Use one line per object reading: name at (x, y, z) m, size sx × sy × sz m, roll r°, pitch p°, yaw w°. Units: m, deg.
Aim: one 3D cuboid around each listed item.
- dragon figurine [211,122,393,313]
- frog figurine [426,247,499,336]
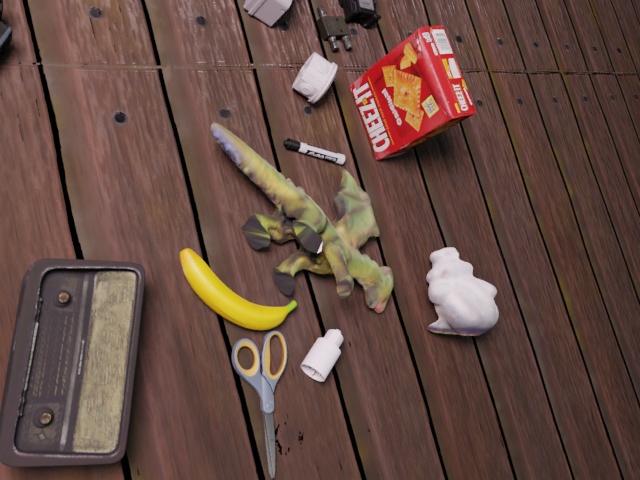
dragon figurine at (0.003, -0.043, 0.857) m, size 0.409 × 0.121 × 0.246 m, roll 60°, pitch 37°, yaw -6°
frog figurine at (0.264, 0.094, 0.956) m, size 0.137 × 0.122 × 0.160 m, roll 2°, pitch 86°, yaw -13°
